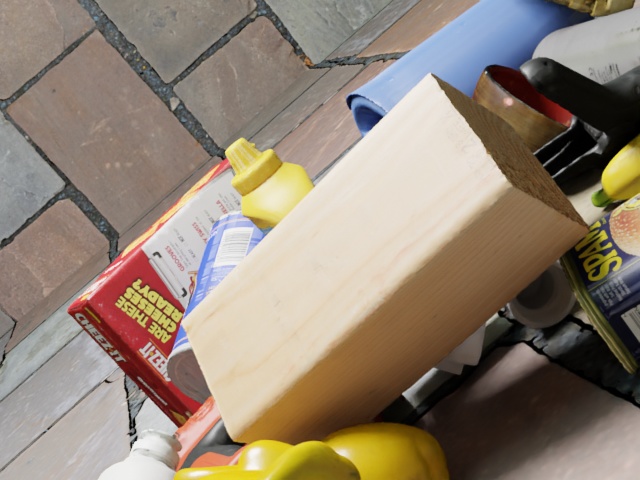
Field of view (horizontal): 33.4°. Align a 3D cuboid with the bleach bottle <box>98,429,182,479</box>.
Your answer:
[{"bbox_3d":[-0.137,0.223,0.603,0.103,0.068,0.250,-27,34,42],"label":"bleach bottle"}]

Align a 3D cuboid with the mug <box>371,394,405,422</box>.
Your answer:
[{"bbox_3d":[0.001,0.107,0.704,0.081,0.093,0.117,-46,34,-1],"label":"mug"}]

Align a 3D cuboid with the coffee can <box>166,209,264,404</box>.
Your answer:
[{"bbox_3d":[-0.060,0.060,0.891,0.103,0.102,0.140,-29,36,42],"label":"coffee can"}]

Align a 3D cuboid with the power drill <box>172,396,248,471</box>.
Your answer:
[{"bbox_3d":[-0.098,0.192,0.748,0.184,0.057,0.188,-50,16,-15],"label":"power drill"}]

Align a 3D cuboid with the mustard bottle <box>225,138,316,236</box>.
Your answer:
[{"bbox_3d":[-0.005,0.001,0.817,0.058,0.191,0.096,-42,13,-9],"label":"mustard bottle"}]

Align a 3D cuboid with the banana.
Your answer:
[{"bbox_3d":[0.256,-0.084,0.691,0.198,0.037,0.069,-35,4,15],"label":"banana"}]

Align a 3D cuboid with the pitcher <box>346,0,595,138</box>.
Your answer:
[{"bbox_3d":[0.160,-0.154,1.045,0.242,0.149,0.145,-40,-3,-11],"label":"pitcher"}]

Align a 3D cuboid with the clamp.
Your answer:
[{"bbox_3d":[0.182,-0.069,0.717,0.209,0.036,0.165,-14,-31,-31],"label":"clamp"}]

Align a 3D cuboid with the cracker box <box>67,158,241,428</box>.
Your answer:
[{"bbox_3d":[-0.101,0.048,0.993,0.213,0.164,0.072,-48,13,-30],"label":"cracker box"}]

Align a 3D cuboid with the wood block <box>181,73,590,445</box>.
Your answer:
[{"bbox_3d":[0.032,0.020,0.594,0.206,0.090,0.090,-44,53,21],"label":"wood block"}]

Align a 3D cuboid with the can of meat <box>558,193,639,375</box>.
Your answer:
[{"bbox_3d":[0.179,0.013,0.566,0.084,0.057,0.102,-34,14,15],"label":"can of meat"}]
